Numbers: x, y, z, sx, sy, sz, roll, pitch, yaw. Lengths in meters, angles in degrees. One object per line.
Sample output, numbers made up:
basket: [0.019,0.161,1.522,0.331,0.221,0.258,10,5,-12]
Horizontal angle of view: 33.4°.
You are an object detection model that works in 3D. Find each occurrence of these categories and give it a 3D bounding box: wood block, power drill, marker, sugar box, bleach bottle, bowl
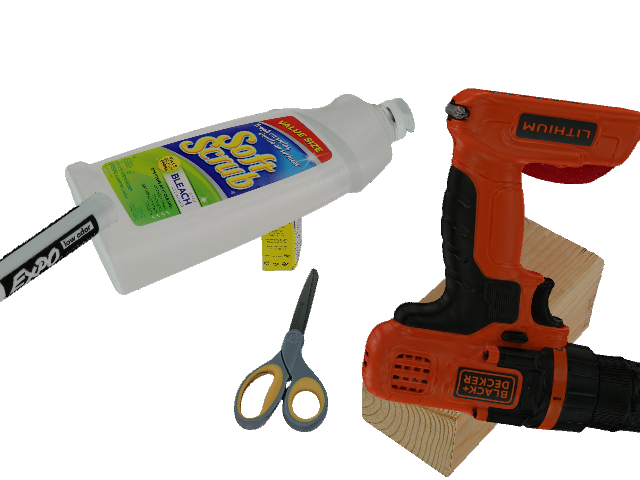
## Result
wood block: [0.134,0.080,0.875,0.091,0.090,0.205,32,53,29]
power drill: [0.126,0.015,0.598,0.184,0.188,0.057,8,9,-5]
marker: [-0.150,0.013,0.535,0.020,0.020,0.120,0,31,43]
sugar box: [-0.048,-0.061,1.276,0.048,0.176,0.093,-1,23,5]
bleach bottle: [-0.051,-0.053,0.784,0.250,0.103,0.068,-24,-33,-13]
bowl: [0.258,-0.102,1.154,0.162,0.055,0.162,6,22,-3]

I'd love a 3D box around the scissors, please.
scissors: [-0.012,0.110,1.040,0.096,0.016,0.201,21,50,19]
